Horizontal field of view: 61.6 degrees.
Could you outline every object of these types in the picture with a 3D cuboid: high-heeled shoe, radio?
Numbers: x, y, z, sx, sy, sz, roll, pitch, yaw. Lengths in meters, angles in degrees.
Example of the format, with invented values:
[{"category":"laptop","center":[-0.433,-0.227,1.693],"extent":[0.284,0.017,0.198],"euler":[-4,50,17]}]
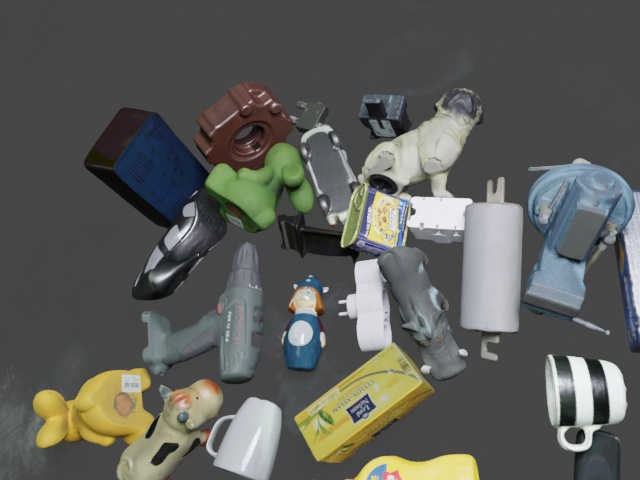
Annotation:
[{"category":"high-heeled shoe","center":[-0.248,0.005,0.947],"extent":[0.145,0.086,0.249],"euler":[-31,29,19]},{"category":"radio","center":[-0.290,-0.119,0.949],"extent":[0.073,0.229,0.131],"euler":[16,71,24]}]

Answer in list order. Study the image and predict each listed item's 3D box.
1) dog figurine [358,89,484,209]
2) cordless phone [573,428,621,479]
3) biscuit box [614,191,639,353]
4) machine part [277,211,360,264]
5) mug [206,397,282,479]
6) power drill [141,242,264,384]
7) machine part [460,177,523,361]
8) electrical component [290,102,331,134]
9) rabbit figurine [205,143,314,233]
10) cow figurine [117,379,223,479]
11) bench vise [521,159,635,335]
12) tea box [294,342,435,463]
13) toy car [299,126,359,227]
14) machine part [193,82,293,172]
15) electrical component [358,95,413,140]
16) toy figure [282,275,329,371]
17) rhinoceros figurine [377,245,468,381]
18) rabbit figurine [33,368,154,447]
[{"category":"dog figurine","center":[0.162,-0.158,0.863],"extent":[0.173,0.121,0.190],"euler":[10,57,23]},{"category":"cordless phone","center":[0.275,0.300,0.620],"extent":[0.147,0.088,0.184],"euler":[5,58,26]},{"category":"biscuit box","center":[0.414,0.039,0.677],"extent":[0.063,0.059,0.202],"euler":[-4,65,20]},{"category":"machine part","center":[-0.002,-0.003,0.870],"extent":[0.139,0.084,0.039],"euler":[11,40,15]},{"category":"mug","center":[-0.106,0.285,0.781],"extent":[0.110,0.080,0.107],"euler":[6,59,30]},{"category":"power drill","center":[-0.187,0.130,0.888],"extent":[0.207,0.086,0.232],"euler":[-14,63,9]},{"category":"machine part","center":[0.230,0.037,0.722],"extent":[0.079,0.079,0.243],"euler":[1,86,24]},{"category":"electrical component","center":[-0.013,-0.227,0.999],"extent":[0.094,0.021,0.063],"euler":[22,77,30]},{"category":"rabbit figurine","center":[-0.087,-0.104,0.924],"extent":[0.159,0.121,0.170],"euler":[21,62,36]},{"category":"cow figurine","center":[-0.221,0.285,0.797],"extent":[0.195,0.127,0.086],"euler":[-47,62,0]},{"category":"bench vise","center":[0.325,-0.018,0.696],"extent":[0.129,0.223,0.241],"euler":[9,41,22]},{"category":"tea box","center":[0.062,0.222,0.722],"extent":[0.169,0.098,0.068],"euler":[-40,58,4]},{"category":"toy car","center":[0.020,-0.111,0.915],"extent":[0.073,0.056,0.202],"euler":[-22,62,5]},{"category":"machine part","center":[-0.132,-0.187,0.949],"extent":[0.179,0.179,0.056],"euler":[-38,62,3]},{"category":"electrical component","center":[0.103,-0.211,0.887],"extent":[0.075,0.119,0.048],"euler":[7,71,28]},{"category":"toy figure","center":[-0.021,0.123,0.828],"extent":[0.064,0.058,0.154],"euler":[12,65,-14]},{"category":"rhinoceros figurine","center":[0.142,0.095,0.735],"extent":[0.073,0.112,0.190],"euler":[-24,79,6]},{"category":"rabbit figurine","center":[-0.375,0.286,0.863],"extent":[0.173,0.162,0.122],"euler":[-26,71,31]}]
